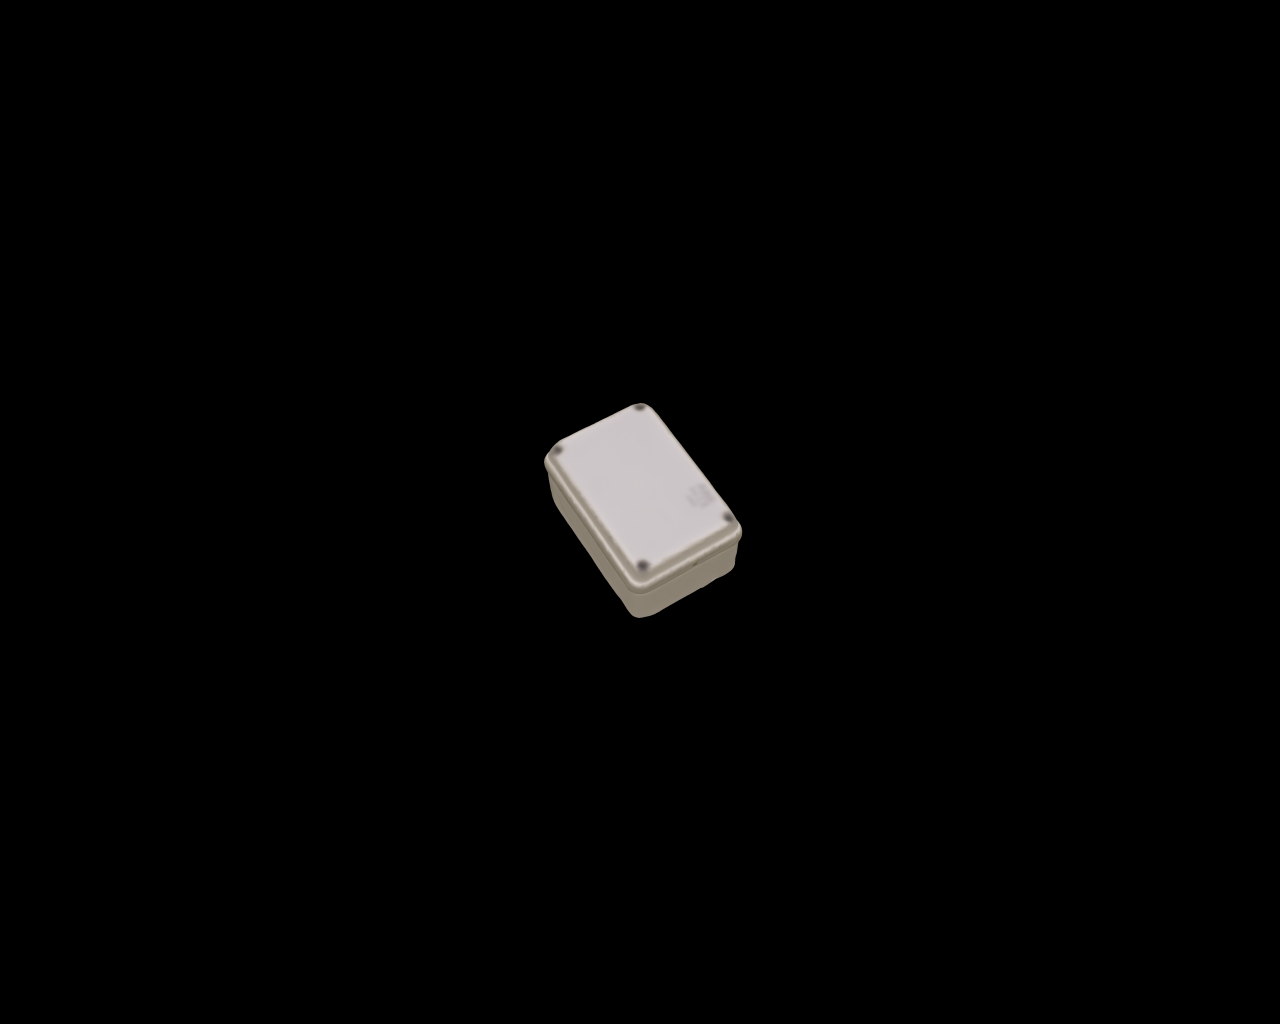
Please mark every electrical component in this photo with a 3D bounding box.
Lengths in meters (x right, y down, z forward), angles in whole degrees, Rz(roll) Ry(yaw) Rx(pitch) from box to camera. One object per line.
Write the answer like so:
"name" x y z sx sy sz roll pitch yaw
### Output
"electrical component" 0.001 -0.003 0.650 0.078 0.113 0.057 -28 -28 -16
